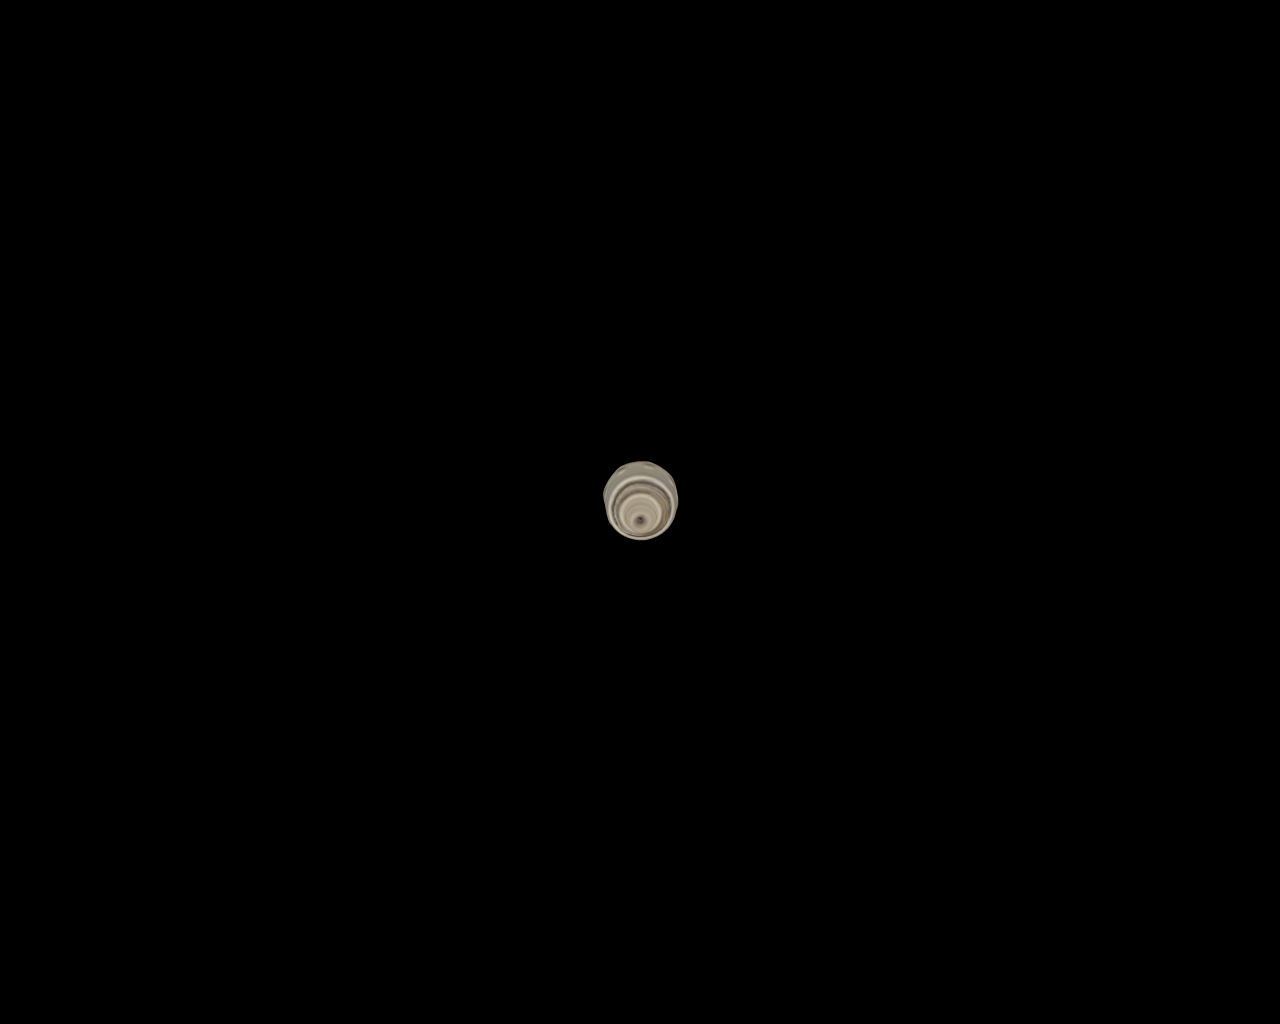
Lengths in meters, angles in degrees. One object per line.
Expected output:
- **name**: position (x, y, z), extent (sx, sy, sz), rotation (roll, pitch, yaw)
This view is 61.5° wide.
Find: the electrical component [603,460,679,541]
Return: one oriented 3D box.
- **electrical component**: position (0.001, -0.003, 0.650), extent (0.048, 0.048, 0.062), rotation (0, 16, 0)
